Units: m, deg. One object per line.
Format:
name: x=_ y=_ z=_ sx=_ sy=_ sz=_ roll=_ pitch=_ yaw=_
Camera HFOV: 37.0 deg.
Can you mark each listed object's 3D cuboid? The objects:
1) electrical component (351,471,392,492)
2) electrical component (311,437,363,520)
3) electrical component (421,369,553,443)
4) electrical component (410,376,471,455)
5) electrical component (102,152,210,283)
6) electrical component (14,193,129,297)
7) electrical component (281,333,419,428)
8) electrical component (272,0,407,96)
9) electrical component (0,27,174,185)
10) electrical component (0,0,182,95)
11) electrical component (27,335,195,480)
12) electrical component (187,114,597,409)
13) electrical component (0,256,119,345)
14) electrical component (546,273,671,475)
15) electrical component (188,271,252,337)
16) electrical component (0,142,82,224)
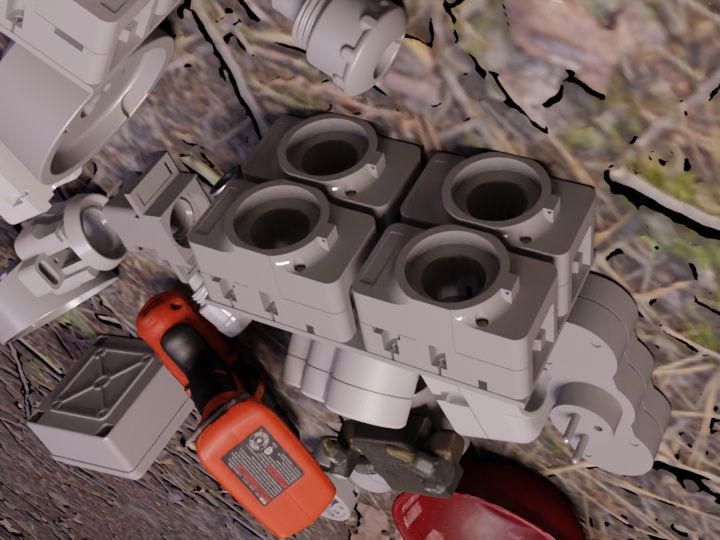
electrical component: x=0.021 y=0.132 z=0.797 sx=0.055 sy=0.055 sz=0.047 roll=37 pitch=143 yaw=-7
electrical component: x=-0.023 y=0.172 z=0.890 sx=0.055 sy=0.047 sz=0.055 roll=22 pitch=146 yaw=16
electrical component: x=0.080 y=0.059 z=0.652 sx=0.059 sy=0.053 sz=0.095 roll=1 pitch=136 yaw=38
electrical component: x=0.030 y=0.093 z=0.747 sx=0.079 sy=0.043 sz=0.077 roll=6 pitch=139 yaw=34
electrical component: x=-0.133 y=-0.035 z=0.717 sx=0.064 sy=0.042 sz=0.081 roll=8 pitch=139 yaw=35
electrical component: x=-0.202 y=-0.021 z=0.768 sx=0.057 sy=0.078 sz=0.058 roll=-21 pitch=122 yaw=27
electrical component: x=-0.004 y=0.050 z=0.697 sx=0.052 sy=0.073 sz=0.138 roll=15 pitch=180 yaw=-23
electrical component: x=-0.012 y=-0.116 z=0.510 sx=0.062 sy=0.048 sz=0.048 roll=34 pitch=148 yaw=10
electrical component: x=-0.161 y=-0.107 z=0.591 sx=0.060 sy=0.108 sz=0.108 roll=41 pitch=147 yaw=-3
electrical component: x=-0.165 y=-0.183 z=0.491 sx=0.186 sy=0.105 sz=0.060 roll=35 pitch=147 yaw=-4
electrical component: x=-0.205 y=0.113 z=0.910 sx=0.109 sy=0.108 sz=0.056 roll=3 pitch=134 yaw=37
electrical component: x=0.017 y=-0.014 z=0.561 sx=0.186 sy=0.105 sz=0.060 roll=16 pitch=144 yaw=23
electrical component: x=-0.245 y=0.018 z=0.832 sx=0.064 sy=0.099 sz=0.099 roll=46 pitch=145 yaw=-9
electrical component: x=0.132 y=0.074 z=0.610 sx=0.052 sy=0.073 sz=0.138 roll=4 pitch=138 yaw=36
electrical component: x=-0.103 y=0.018 z=0.768 sx=0.061 sy=0.035 sz=0.035 roll=42 pitch=146 yaw=-11
electrical component: x=-0.250 y=-0.081 z=0.746 sx=0.056 sy=0.050 sz=0.089 roll=-12 pitch=127 yaw=48
